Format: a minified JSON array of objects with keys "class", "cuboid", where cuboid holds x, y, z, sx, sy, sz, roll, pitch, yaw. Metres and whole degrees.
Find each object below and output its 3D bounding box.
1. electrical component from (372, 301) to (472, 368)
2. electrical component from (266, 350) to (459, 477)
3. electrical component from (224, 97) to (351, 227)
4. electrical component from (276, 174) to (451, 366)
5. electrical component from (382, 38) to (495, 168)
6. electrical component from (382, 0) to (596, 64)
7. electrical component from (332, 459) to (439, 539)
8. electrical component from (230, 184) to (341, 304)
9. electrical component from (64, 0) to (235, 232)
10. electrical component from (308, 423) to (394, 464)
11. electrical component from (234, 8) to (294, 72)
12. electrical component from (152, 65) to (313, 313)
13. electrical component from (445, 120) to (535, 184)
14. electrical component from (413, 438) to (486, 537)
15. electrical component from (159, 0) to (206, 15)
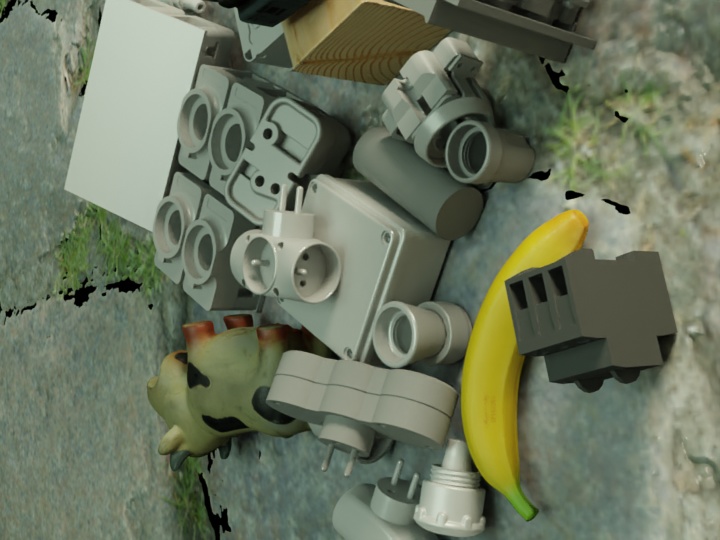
[{"class":"electrical component","cuboid":[0.043,0.043,0.733,0.045,0.055,0.045,-2,88,49]},{"class":"electrical component","cuboid":[-0.005,0.104,0.732,0.138,0.052,0.073,7,68,33]},{"class":"electrical component","cuboid":[-0.053,-0.080,0.833,0.054,0.059,0.095,37,104,24]},{"class":"electrical component","cuboid":[0.000,0.000,0.784,0.109,0.056,0.108,37,116,44]},{"class":"electrical component","cuboid":[0.055,-0.107,0.722,0.078,0.058,0.057,-49,53,31]},{"class":"electrical component","cuboid":[0.081,-0.171,0.643,0.079,0.121,0.063,39,115,43]},{"class":"electrical component","cuboid":[0.024,0.173,0.761,0.077,0.043,0.079,33,112,47]},{"class":"electrical component","cuboid":[-0.052,-0.021,0.766,0.077,0.044,0.079,13,99,49]},{"class":"electrical component","cuboid":[-0.190,-0.143,0.977,0.105,0.060,0.186,25,110,20]},{"class":"electrical component","cuboid":[-0.007,0.113,0.798,0.055,0.045,0.045,22,106,48]},{"class":"electrical component","cuboid":[-0.058,-0.224,0.858,0.078,0.057,0.113,-29,67,45]},{"class":"electrical component","cuboid":[-0.114,-0.070,0.917,0.105,0.060,0.186,35,115,45]},{"class":"electrical component","cuboid":[0.085,-0.074,0.694,0.040,0.046,0.040,-2,87,50]},{"class":"electrical component","cuboid":[0.063,0.144,0.717,0.048,0.048,0.062,2,82,50]},{"class":"electrical component","cuboid":[-0.164,-0.254,1.001,0.061,0.035,0.035,40,118,40]}]
